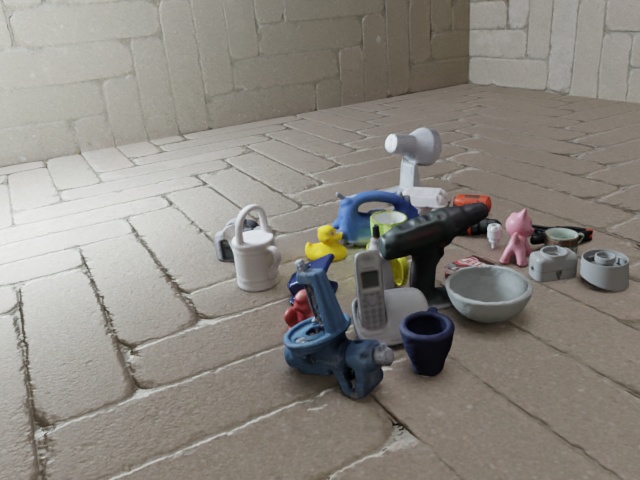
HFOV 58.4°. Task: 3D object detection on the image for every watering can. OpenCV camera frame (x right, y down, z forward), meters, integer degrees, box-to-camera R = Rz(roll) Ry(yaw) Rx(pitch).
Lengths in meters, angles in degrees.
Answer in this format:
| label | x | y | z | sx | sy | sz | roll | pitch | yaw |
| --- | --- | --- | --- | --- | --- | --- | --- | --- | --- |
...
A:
| label | x | y | z | sx | sy | sz | roll | pitch | yaw |
| --- | --- | --- | --- | --- | --- | --- | --- | --- | --- |
| watering can | -0.159 | 0.011 | 1.322 | 0.172 | 0.194 | 0.101 | 4 | 24 | 20 |

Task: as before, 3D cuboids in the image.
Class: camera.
| label | x | y | z | sx | sy | sz | roll | pitch | yaw |
| --- | --- | --- | --- | --- | --- | --- | --- | --- | --- |
| camera | -0.191 | -0.012 | 1.506 | 0.143 | 0.101 | 0.137 | 2 | 24 | 15 |

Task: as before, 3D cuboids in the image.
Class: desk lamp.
| label | x | y | z | sx | sy | sz | roll | pitch | yaw |
| --- | --- | --- | --- | --- | --- | --- | --- | --- | --- |
| desk lamp | 0.279 | -0.239 | 1.798 | 0.204 | 0.214 | 0.117 | -19 | 27 | -30 |

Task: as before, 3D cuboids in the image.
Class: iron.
| label | x | y | z | sx | sy | sz | roll | pitch | yaw |
| --- | --- | --- | --- | --- | --- | --- | --- | --- | --- |
| iron | 0.161 | -0.071 | 1.520 | 0.258 | 0.141 | 0.118 | -7 | 23 | -4 |

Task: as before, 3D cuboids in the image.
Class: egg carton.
| label | x | y | z | sx | sy | sz | roll | pitch | yaw |
| --- | --- | --- | --- | --- | --- | --- | --- | --- | --- |
| egg carton | 0.303 | -0.110 | 1.675 | 0.150 | 0.069 | 0.107 | 4 | 25 | 21 |

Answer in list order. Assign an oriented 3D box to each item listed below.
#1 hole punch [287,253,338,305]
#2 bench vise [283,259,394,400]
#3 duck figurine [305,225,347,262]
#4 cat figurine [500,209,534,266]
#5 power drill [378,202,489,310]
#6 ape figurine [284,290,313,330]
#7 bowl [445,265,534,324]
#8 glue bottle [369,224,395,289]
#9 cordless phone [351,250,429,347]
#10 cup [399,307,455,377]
| label | x | y | z | sx | sy | sz | roll | pitch | yaw |
| --- | --- | --- | --- | --- | --- | --- | --- | --- | --- |
| hole punch | -0.018 | 0.083 | 1.256 | 0.101 | 0.091 | 0.109 | 1 | 24 | 14 |
| bench vise | 0.028 | 0.139 | 0.949 | 0.207 | 0.220 | 0.122 | 3 | 24 | 19 |
| duck figurine | 0.013 | 0.005 | 1.441 | 0.104 | 0.086 | 0.077 | -3 | 23 | 5 |
| cat figurine | 0.468 | -0.015 | 1.354 | 0.067 | 0.118 | 0.128 | 6 | 25 | 25 |
| power drill | 0.234 | 0.035 | 1.166 | 0.230 | 0.209 | 0.075 | -10 | 23 | -11 |
| ape figurine | -0.031 | 0.140 | 1.123 | 0.076 | 0.092 | 0.077 | -22 | 28 | -35 |
| bowl | 0.330 | 0.116 | 1.126 | 0.167 | 0.075 | 0.167 | -4 | 23 | 2 |
| glue bottle | 0.122 | 0.048 | 1.203 | 0.037 | 0.173 | 0.077 | -20 | 27 | -31 |
| cordless phone | 0.129 | 0.102 | 1.059 | 0.148 | 0.185 | 0.094 | -10 | 23 | -11 |
| cup | 0.186 | 0.177 | 0.987 | 0.091 | 0.095 | 0.118 | 3 | 24 | 18 |
